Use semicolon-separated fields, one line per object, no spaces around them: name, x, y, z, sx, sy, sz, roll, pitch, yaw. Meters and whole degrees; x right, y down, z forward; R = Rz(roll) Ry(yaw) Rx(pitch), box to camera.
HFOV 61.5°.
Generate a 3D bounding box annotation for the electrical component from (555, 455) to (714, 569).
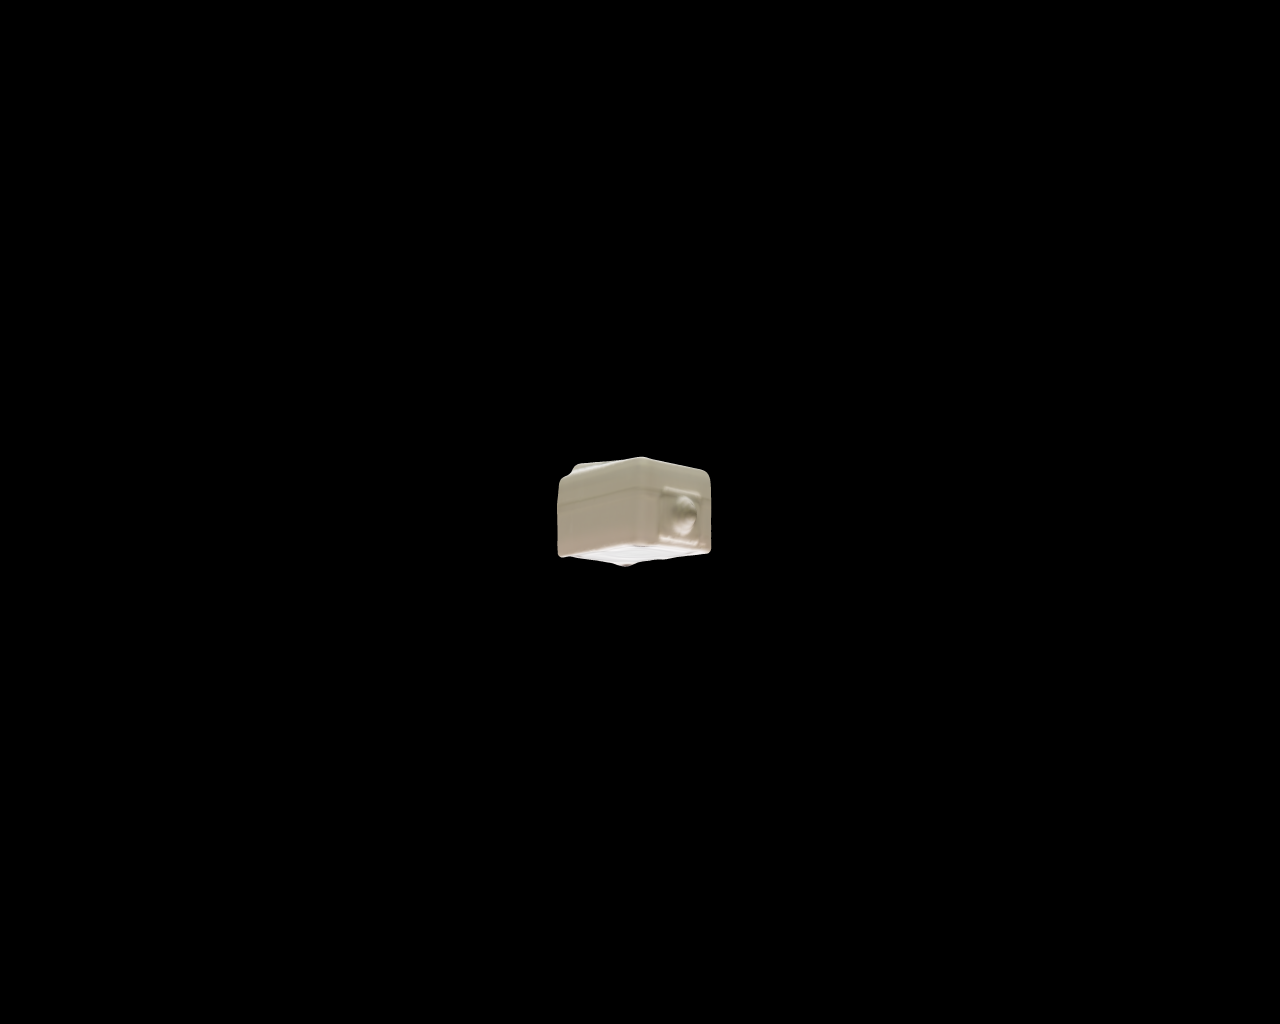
electrical component;0.001;-0.003;0.650;0.062;0.061;0.096;10;-14;-42
